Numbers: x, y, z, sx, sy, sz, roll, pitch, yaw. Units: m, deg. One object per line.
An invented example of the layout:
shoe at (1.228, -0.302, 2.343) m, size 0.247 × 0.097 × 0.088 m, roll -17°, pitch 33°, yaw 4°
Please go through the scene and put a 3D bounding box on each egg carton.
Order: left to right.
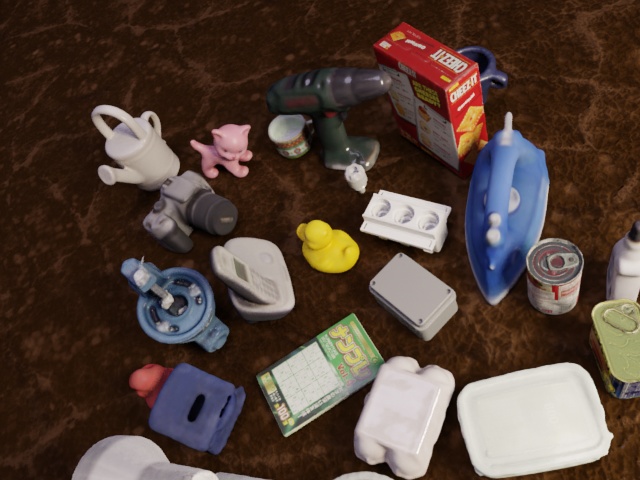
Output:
egg carton at (0.110, 0.229, 0.753) m, size 0.107 × 0.070 × 0.150 m, roll 13°, pitch 65°, yaw 27°

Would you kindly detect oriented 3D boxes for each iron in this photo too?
iron at (0.261, -0.050, 0.824) m, size 0.118 × 0.142 × 0.258 m, roll 4°, pitch 62°, yaw 23°

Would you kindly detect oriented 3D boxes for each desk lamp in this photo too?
desk lamp at (-0.166, 0.321, 0.711) m, size 0.202 × 0.214 × 0.118 m, roll -1°, pitch 60°, yaw 20°

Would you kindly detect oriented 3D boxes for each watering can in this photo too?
watering can at (-0.364, -0.182, 1.106) m, size 0.100 × 0.194 × 0.173 m, roll -12°, pitch 56°, yaw 14°

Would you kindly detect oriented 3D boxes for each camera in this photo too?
camera at (-0.229, -0.049, 1.032) m, size 0.136 × 0.101 × 0.143 m, roll 22°, pitch 70°, yaw 30°

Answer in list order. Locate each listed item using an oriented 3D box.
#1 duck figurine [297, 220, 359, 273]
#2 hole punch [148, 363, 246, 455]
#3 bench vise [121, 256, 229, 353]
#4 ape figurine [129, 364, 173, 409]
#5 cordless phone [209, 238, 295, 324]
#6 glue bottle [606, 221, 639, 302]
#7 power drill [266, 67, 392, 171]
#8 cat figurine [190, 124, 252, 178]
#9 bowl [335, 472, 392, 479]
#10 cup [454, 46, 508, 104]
duck figurine at (0.008, 0.003, 0.920) m, size 0.104 × 0.086 × 0.077 m, roll 20°, pitch 68°, yaw 29°
hole punch at (-0.177, 0.245, 0.837) m, size 0.100 × 0.091 × 0.109 m, roll 12°, pitch 65°, yaw 26°
bench vise at (-0.261, 0.085, 0.888) m, size 0.206 × 0.220 × 0.121 m, roll 12°, pitch 65°, yaw 27°
ape figurine at (-0.258, 0.222, 0.881) m, size 0.076 × 0.092 × 0.077 m, roll -16°, pitch 56°, yaw 11°
cordless phone at (-0.117, 0.038, 0.885) m, size 0.094 × 0.185 × 0.147 m, roll -25°, pitch 54°, yaw 5°
glue bottle at (0.383, 0.027, 0.711) m, size 0.037 × 0.173 × 0.078 m, roll 4°, pitch 62°, yaw 23°
power drill at (0.031, -0.207, 0.966) m, size 0.228 × 0.209 × 0.076 m, roll 8°, pitch 63°, yaw 25°
cat figurine at (-0.183, -0.177, 1.083) m, size 0.127 × 0.118 × 0.067 m, roll -1°, pitch 60°, yaw 20°
bowl at (0.058, 0.370, 0.682) m, size 0.167 × 0.075 × 0.167 m, roll -9°, pitch 57°, yaw 15°
cup at (0.269, -0.265, 0.982) m, size 0.117 × 0.095 × 0.092 m, roll 27°, pitch 72°, yaw 32°
